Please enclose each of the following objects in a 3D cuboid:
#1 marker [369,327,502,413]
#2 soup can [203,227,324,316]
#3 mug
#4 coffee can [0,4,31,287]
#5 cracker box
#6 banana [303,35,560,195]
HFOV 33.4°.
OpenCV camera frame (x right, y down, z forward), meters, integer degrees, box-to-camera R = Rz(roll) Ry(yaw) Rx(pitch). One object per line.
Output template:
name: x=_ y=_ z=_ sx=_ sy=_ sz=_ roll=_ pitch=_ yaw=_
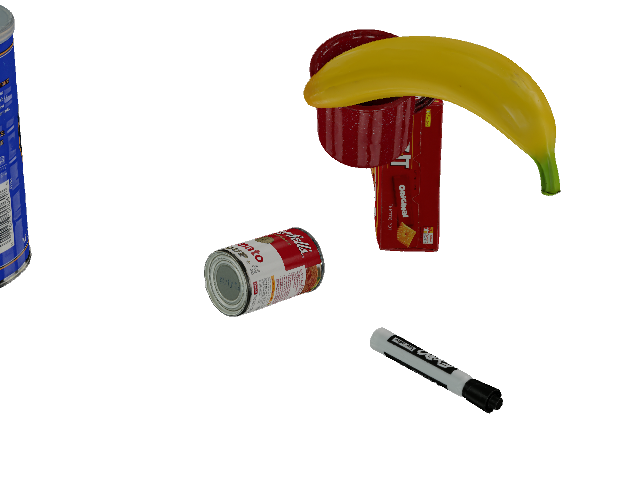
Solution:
marker: x=0.086 y=0.096 z=0.795 sx=0.020 sy=0.020 sz=0.121 roll=0 pitch=19 yaw=-46
soup can: x=-0.056 y=0.031 z=1.048 sx=0.102 sy=0.068 sz=0.069 roll=-17 pitch=12 yaw=-43
mug: x=0.049 y=-0.119 z=0.894 sx=0.117 sy=0.093 sz=0.081 roll=-20 pitch=-34 yaw=-14
coffee can: x=-0.212 y=-0.051 z=0.573 sx=0.103 sy=0.140 sz=0.103 roll=3 pitch=27 yaw=-1
cracker box: x=0.091 y=-0.104 z=1.179 sx=0.072 sy=0.164 sz=0.213 roll=-1 pitch=24 yaw=2
banana: x=0.068 y=-0.091 z=0.651 sx=0.198 sy=0.069 sz=0.037 roll=26 pitch=7 yaw=38
